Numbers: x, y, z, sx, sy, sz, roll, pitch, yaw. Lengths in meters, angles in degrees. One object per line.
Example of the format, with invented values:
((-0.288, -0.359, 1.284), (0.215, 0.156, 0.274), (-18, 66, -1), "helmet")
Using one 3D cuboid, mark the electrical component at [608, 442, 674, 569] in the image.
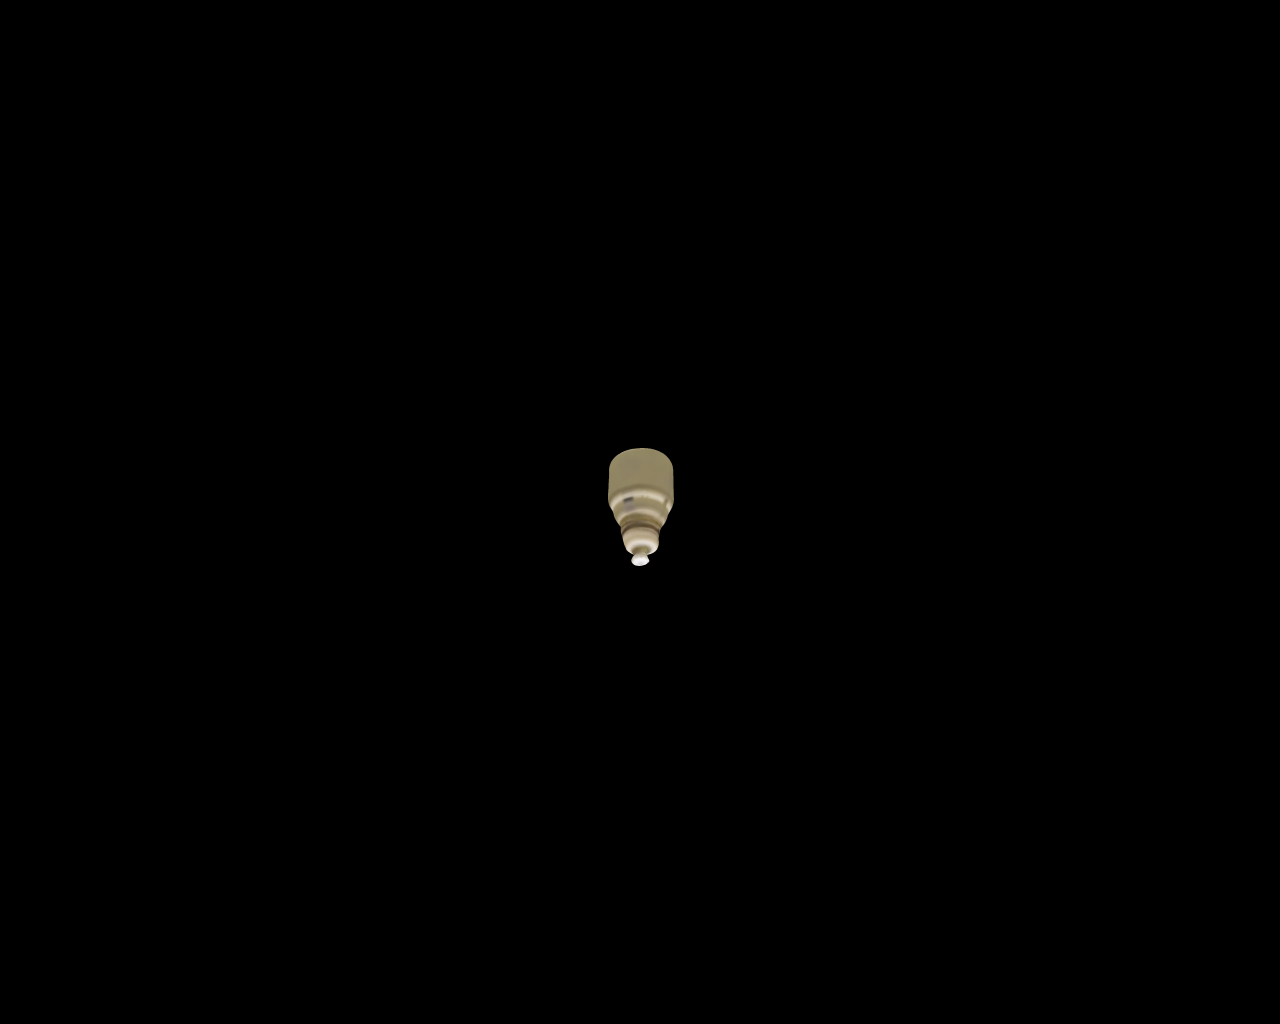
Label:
((0.001, -0.003, 0.650), (0.040, 0.078, 0.040), (0, -32, 0), "electrical component")
